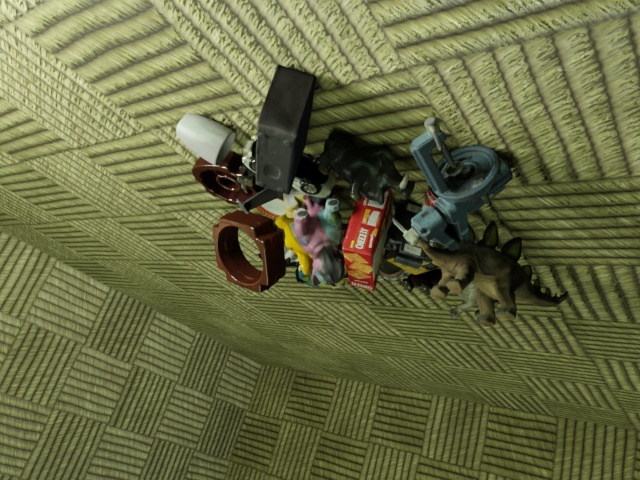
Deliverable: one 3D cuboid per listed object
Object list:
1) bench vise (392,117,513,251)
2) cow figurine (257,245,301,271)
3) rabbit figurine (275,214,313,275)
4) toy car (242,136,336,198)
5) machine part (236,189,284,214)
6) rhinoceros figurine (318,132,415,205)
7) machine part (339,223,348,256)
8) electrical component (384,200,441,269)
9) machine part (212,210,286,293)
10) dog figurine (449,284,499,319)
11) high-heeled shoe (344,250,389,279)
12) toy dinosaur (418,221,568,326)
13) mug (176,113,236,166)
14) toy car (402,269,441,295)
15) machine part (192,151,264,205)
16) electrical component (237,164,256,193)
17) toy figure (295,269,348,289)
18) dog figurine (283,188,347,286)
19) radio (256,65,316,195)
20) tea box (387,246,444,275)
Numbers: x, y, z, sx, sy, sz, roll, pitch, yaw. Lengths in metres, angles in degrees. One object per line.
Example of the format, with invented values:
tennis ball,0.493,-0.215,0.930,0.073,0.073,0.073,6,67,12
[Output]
bench vise,0.209,-0.099,0.907,0.224,0.129,0.240,-30,130,11
cow figurine,-0.091,0.046,1.539,0.167,0.098,0.068,23,-176,-9
rabbit figurine,-0.033,-0.002,1.339,0.162,0.122,0.173,61,161,-3
toy car,-0.064,-0.152,1.111,0.202,0.073,0.056,22,156,-9
machine part,-0.118,-0.104,1.208,0.039,0.139,0.084,56,167,23
rhinoceros figurine,0.087,-0.131,1.020,0.190,0.112,0.073,32,-171,3
machine part,0.032,0.018,1.427,0.079,0.079,0.243,21,158,-8
electrical component,0.204,-0.009,1.163,0.115,0.134,0.058,19,156,3
machine part,-0.192,0.028,1.466,0.202,0.087,0.200,16,120,36
dog figurine,0.407,0.101,1.335,0.172,0.121,0.190,-11,145,-21
high-heeled shoe,0.125,0.055,1.444,0.145,0.086,0.249,-14,174,-46
toy dinosaur,0.377,0.077,1.146,0.471,0.198,0.105,29,154,-26
mug,-0.240,-0.211,1.116,0.107,0.081,0.109,32,163,-2
toy car,0.276,0.099,1.351,0.053,0.089,0.202,60,169,-5
machine part,-0.208,-0.145,1.260,0.179,0.056,0.179,16,157,7
electrical component,-0.142,-0.149,1.158,0.045,0.102,0.078,0,128,28
toy figure,0.004,0.103,1.641,0.180,0.082,0.089,5,156,34
dog figurine,-0.002,-0.004,1.207,0.108,0.192,0.218,-20,126,-11
radio,-0.065,-0.186,0.961,0.073,0.131,0.229,16,158,1
tea box,0.251,0.024,1.290,0.098,0.068,0.169,26,155,-19
